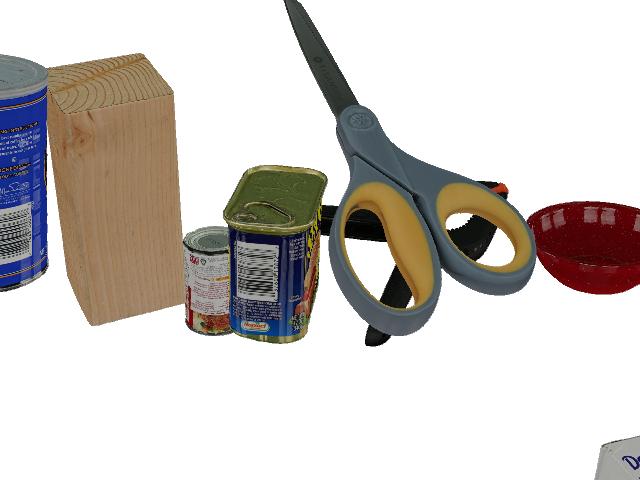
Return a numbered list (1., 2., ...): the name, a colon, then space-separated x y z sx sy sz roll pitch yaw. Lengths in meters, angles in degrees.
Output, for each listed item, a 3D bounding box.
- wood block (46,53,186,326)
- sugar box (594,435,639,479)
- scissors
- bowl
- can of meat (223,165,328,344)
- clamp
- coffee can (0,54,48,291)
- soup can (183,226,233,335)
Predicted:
1. wood block: -0.175 -0.042 0.911 0.090 0.206 0.090 -14 36 -21
2. sugar box: 0.189 0.180 0.501 0.048 0.093 0.176 -9 29 -21
3. scissors: 0.037 -0.043 0.479 0.096 0.202 0.016 2 -39 -10
4. bowl: 0.302 0.013 1.162 0.162 0.055 0.162 -1 27 1
5. can of meat: -0.029 0.008 0.701 0.057 0.084 0.102 5 25 6
6. clamp: 0.080 0.004 0.909 0.209 0.165 0.036 -16 -39 -20
7. coffee can: -0.237 -0.048 0.723 0.103 0.140 0.103 5 22 -2
8. soup can: -0.116 0.043 1.166 0.068 0.102 0.068 1 25 -1
